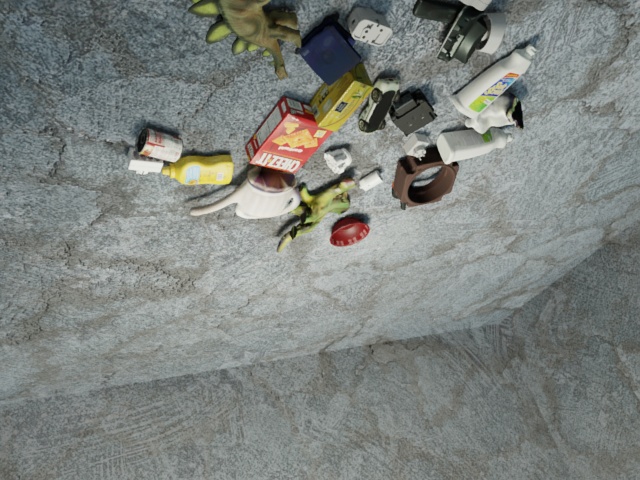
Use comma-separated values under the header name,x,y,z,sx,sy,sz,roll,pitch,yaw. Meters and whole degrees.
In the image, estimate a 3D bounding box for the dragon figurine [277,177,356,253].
name,x,y,z,sx,sy,sz,roll,pitch,yaw
dragon figurine,0.005,-0.090,1.796,0.244,0.124,0.401,-9,-28,-31

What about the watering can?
name,x,y,z,sx,sy,sz,roll,pitch,yaw
watering can,-0.211,-0.135,1.584,0.348,0.106,0.219,-3,-34,-26

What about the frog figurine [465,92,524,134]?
name,x,y,z,sx,sy,sz,roll,pitch,yaw
frog figurine,0.537,-0.392,1.597,0.160,0.122,0.138,7,11,42
